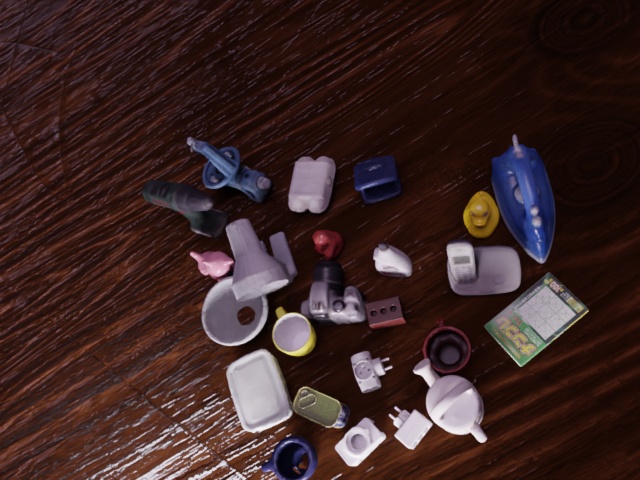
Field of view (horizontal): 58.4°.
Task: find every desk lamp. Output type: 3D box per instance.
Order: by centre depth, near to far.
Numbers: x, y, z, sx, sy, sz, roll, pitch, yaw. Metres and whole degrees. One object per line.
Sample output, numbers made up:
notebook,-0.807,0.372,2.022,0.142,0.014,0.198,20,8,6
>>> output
desk lamp,-0.137,0.051,1.296,0.118,0.214,0.203,-24,63,8

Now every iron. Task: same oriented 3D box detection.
iron,0.436,-0.091,1.200,0.118,0.142,0.258,-14,65,13

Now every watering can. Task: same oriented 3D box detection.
watering can,0.244,0.303,1.076,0.172,0.194,0.101,25,79,26

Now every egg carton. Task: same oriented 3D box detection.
egg carton,-0.018,-0.136,1.414,0.107,0.069,0.150,2,70,20

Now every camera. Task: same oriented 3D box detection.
camera,0.029,0.114,1.279,0.143,0.101,0.137,-4,68,18

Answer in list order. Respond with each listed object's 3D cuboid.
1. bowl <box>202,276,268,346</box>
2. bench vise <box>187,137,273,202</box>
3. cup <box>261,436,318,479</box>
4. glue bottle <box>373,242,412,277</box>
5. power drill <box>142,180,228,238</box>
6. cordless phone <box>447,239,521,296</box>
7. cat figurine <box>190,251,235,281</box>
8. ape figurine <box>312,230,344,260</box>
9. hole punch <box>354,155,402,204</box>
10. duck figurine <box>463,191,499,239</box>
bowl,-0.188,0.172,1.344,0.167,0.075,0.167,-7,67,16
bench vise,-0.220,-0.188,1.418,0.207,0.220,0.121,2,70,20
cup,-0.053,0.455,1.172,0.117,0.095,0.091,-20,64,10
glue bottle,0.148,0.038,1.228,0.078,0.173,0.037,0,69,19
power drill,-0.316,-0.081,1.414,0.228,0.209,0.076,16,75,24
cordless phone,0.328,0.045,1.157,0.147,0.185,0.094,-8,66,16
cat figurine,-0.259,0.056,1.390,0.127,0.118,0.067,22,77,25
ape figurine,0.012,0.005,1.334,0.076,0.092,0.077,-18,64,11
hole punch,0.131,-0.153,1.357,0.108,0.091,0.101,-16,65,12
duck figurine,0.350,-0.065,1.250,0.077,0.086,0.104,1,69,19
